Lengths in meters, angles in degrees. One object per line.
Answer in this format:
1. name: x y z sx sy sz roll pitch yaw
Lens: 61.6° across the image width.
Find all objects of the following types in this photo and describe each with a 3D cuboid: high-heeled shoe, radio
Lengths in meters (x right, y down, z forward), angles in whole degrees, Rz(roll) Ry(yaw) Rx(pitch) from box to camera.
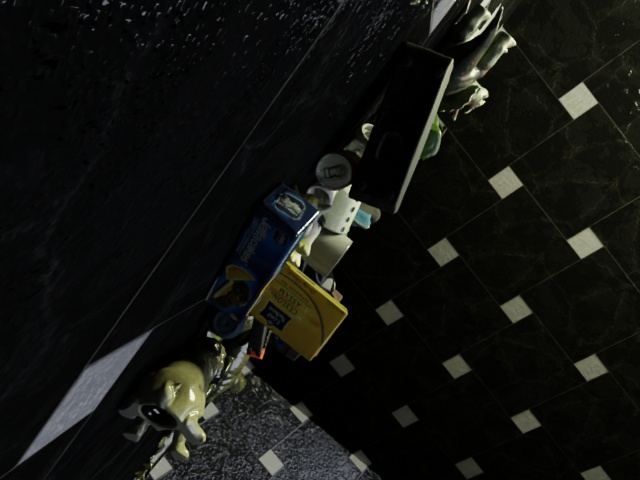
1. high-heeled shoe: -0.009 0.037 1.169 0.248 0.086 0.145 21 79 -75
2. radio: 0.115 -0.152 0.760 0.131 0.073 0.229 -33 142 -75

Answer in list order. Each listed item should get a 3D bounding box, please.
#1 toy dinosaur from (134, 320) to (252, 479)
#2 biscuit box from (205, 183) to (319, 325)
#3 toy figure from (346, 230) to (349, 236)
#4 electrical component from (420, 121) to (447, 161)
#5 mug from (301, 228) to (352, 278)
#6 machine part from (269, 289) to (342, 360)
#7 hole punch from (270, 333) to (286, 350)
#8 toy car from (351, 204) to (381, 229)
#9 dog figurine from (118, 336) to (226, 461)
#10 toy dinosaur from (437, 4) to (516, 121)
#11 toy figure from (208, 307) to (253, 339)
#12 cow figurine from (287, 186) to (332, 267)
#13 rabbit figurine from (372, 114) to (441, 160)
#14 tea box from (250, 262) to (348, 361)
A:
1. toy dinosaur: -0.198 0.240 1.026 0.471 0.105 0.198 -60 169 -6
2. biscuit box: -0.076 0.023 0.671 0.063 0.059 0.202 -48 175 -48
3. toy figure: 0.021 -0.004 1.364 0.180 0.089 0.082 -42 165 -53
4. electrical component: 0.197 -0.229 1.131 0.058 0.115 0.134 -50 174 -4
5. mug: -0.002 -0.003 0.966 0.080 0.107 0.109 -53 180 41
6. machine part: -0.053 0.177 1.331 0.201 0.201 0.087 -48 174 -39
7. hole punch: -0.053 0.184 1.183 0.115 0.092 0.142 77 31 -50
8. toy car: 0.065 -0.094 1.066 0.103 0.109 0.161 -20 -143 48
9. dog figurine: -0.194 0.195 0.787 0.172 0.121 0.190 -51 -168 44
10. toy dinosaur: 0.280 -0.347 1.079 0.192 0.131 0.405 -53 170 15
11. toy figure: -0.144 0.127 0.873 0.154 0.064 0.057 137 -45 -84
12. cow figurine: -0.024 -0.028 0.751 0.098 0.068 0.167 -56 -179 -19
13. rabbit figurine: 0.139 -0.173 0.999 0.159 0.121 0.170 -82 -173 -52
14. tea box: -0.050 0.095 0.840 0.098 0.170 0.068 -53 178 0
